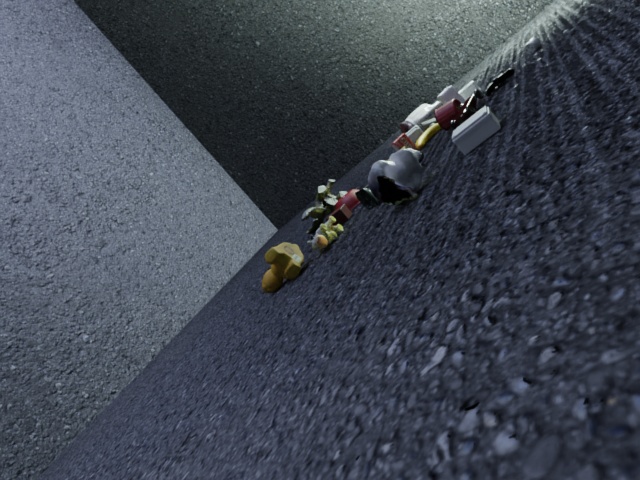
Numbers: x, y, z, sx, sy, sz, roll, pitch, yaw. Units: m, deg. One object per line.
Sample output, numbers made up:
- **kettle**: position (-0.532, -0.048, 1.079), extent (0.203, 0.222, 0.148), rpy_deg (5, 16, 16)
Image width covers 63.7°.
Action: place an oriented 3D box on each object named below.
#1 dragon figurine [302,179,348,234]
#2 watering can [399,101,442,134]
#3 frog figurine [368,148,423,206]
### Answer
- **dragon figurine**: position (0.007, -0.112, 2.226), extent (0.417, 0.123, 0.237), rpy_deg (-40, -23, -44)
- **watering can**: position (0.503, -0.594, 2.482), extent (0.225, 0.104, 0.348), rpy_deg (-43, 6, -4)
- **frog figurine**: position (0.199, -0.171, 1.338), extent (0.120, 0.137, 0.163), rpy_deg (102, -175, -49)
